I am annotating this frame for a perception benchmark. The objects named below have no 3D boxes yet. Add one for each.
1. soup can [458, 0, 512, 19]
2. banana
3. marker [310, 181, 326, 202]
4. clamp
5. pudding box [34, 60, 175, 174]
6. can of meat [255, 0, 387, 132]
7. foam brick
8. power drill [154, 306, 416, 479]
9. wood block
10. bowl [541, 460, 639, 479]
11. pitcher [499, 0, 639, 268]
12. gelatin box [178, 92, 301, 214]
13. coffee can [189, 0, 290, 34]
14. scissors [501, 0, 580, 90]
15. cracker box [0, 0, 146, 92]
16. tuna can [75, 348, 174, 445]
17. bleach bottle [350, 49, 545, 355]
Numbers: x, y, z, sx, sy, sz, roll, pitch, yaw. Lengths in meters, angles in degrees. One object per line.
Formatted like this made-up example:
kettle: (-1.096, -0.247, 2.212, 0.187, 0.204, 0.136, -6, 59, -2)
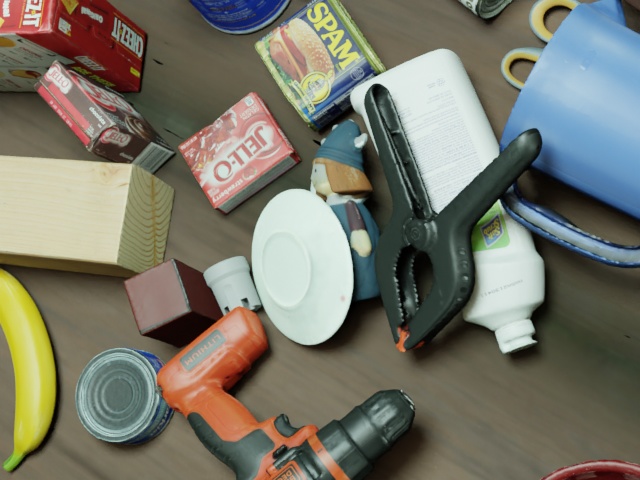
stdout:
soup can: (0.124, -0.247, 0.922, 0.068, 0.068, 0.102, -47, 69, 3)
banana: (-0.279, 0.110, 0.989, 0.070, 0.037, 0.198, -14, 74, 13)
marker: (-0.006, 0.001, 0.934, 0.020, 0.020, 0.121, 5, 80, 19)
clamp: (0.080, -0.015, 0.840, 0.165, 0.036, 0.210, 32, 120, 39)
pudding box: (-0.194, -0.109, 0.970, 0.039, 0.113, 0.090, -45, 69, 7)
can of meat: (0.002, -0.160, 0.949, 0.084, 0.057, 0.102, -35, 69, 11)
foam brick: (-0.125, 0.056, 0.930, 0.053, 0.078, 0.051, -25, 70, 10)
power drill: (-0.037, 0.140, 0.864, 0.184, 0.057, 0.188, -39, 51, -4)
wood block: (-0.251, -0.023, 0.982, 0.206, 0.090, 0.091, 5, 80, 18)
bowl: (0.215, 0.245, 0.788, 0.162, 0.055, 0.162, -4, 77, 17)
pitcher: (0.261, -0.058, 0.801, 0.243, 0.144, 0.149, 32, 132, 15)
gelatin box: (-0.073, -0.079, 0.968, 0.089, 0.030, 0.073, -35, 70, 8)
coffee can: (-0.091, -0.259, 0.955, 0.103, 0.140, 0.103, -4, 77, 17)
scissors: (0.253, -0.155, 0.885, 0.202, 0.016, 0.096, 5, 84, 20)
cracker box: (-0.295, -0.194, 0.995, 0.214, 0.164, 0.072, 2, 81, 18)
tuna can: (-0.173, 0.139, 0.950, 0.086, 0.033, 0.086, -4, 77, 17)
bleach bottle: (0.113, -0.025, 0.880, 0.103, 0.068, 0.251, -24, 75, 19)
